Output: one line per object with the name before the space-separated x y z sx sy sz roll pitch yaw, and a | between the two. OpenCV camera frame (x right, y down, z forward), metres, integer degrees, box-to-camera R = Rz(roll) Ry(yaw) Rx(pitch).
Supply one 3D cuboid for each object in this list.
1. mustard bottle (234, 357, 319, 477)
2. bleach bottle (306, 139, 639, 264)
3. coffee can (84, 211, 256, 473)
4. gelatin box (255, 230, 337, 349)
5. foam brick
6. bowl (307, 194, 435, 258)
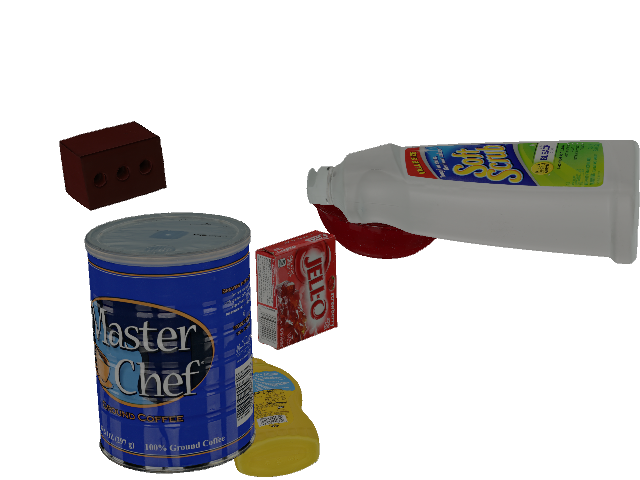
mustard bottle | -0.067 0.196 1.256 0.096 0.058 0.192 -9 29 -10
bleach bottle | 0.111 -0.035 0.813 0.251 0.068 0.102 2 35 15
coffee can | -0.094 0.062 0.682 0.103 0.140 0.103 -1 16 0
gelatin box | -0.020 0.042 0.931 0.073 0.089 0.030 -18 25 -41
foam brick | -0.187 -0.068 0.958 0.078 0.053 0.051 -20 33 -28
bowl | 0.066 -0.024 1.130 0.162 0.055 0.162 2 25 -1
